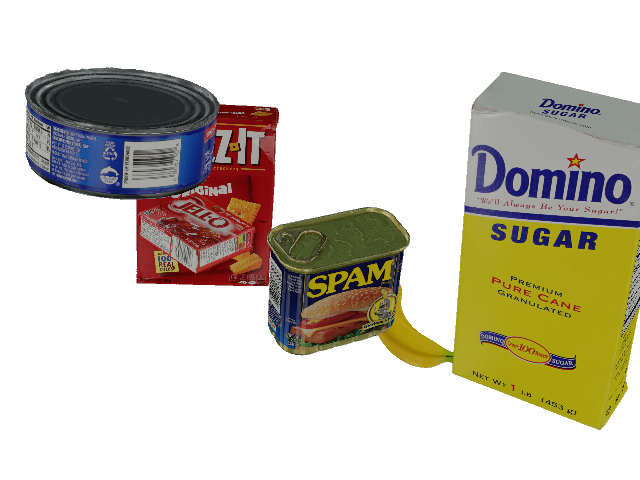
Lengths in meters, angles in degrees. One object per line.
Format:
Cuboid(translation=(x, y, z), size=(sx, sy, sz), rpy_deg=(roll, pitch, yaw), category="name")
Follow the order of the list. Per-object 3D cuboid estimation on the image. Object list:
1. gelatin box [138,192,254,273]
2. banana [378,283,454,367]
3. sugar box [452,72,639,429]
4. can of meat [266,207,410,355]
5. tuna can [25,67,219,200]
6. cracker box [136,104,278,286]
Cuboid(translation=(-0.119, -0.010, 1.023), size=(0.089, 0.030, 0.073), rpy_deg=(31, 38, 34), category="gelatin box")
Cuboid(translation=(0.093, 0.096, 1.217), size=(0.069, 0.037, 0.198), rpy_deg=(6, 23, -24), category="banana")
Cuboid(translation=(0.121, 0.008, 0.554), size=(0.093, 0.176, 0.048), rpy_deg=(18, 41, 27), category="sugar box")
Cuboid(translation=(0.011, 0.031, 0.793), size=(0.102, 0.084, 0.057), rpy_deg=(-12, 39, -22), category="can of meat")
Cuboid(translation=(-0.090, -0.050, 0.484), size=(0.086, 0.034, 0.086), rpy_deg=(6, 25, -3), category="tuna can")
Cuboid(translation=(-0.137, -0.053, 1.281), size=(0.164, 0.214, 0.072), rpy_deg=(2, 22, -4), category="cracker box")
